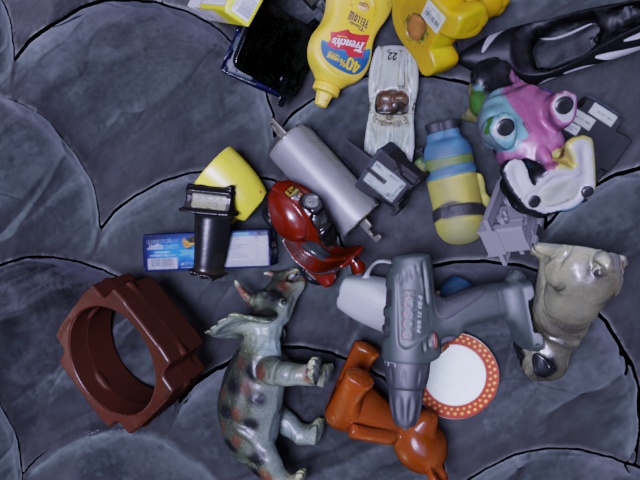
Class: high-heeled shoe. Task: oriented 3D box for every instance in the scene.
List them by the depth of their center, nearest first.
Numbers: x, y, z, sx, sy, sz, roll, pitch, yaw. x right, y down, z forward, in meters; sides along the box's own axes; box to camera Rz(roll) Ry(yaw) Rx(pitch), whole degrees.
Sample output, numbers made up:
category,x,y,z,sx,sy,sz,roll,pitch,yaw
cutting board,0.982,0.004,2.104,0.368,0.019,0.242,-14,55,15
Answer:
category,x,y,z,sx,sy,sz,roll,pitch,yaw
high-heeled shoe,0.320,-0.269,0.724,0.249,0.145,0.086,-6,90,5

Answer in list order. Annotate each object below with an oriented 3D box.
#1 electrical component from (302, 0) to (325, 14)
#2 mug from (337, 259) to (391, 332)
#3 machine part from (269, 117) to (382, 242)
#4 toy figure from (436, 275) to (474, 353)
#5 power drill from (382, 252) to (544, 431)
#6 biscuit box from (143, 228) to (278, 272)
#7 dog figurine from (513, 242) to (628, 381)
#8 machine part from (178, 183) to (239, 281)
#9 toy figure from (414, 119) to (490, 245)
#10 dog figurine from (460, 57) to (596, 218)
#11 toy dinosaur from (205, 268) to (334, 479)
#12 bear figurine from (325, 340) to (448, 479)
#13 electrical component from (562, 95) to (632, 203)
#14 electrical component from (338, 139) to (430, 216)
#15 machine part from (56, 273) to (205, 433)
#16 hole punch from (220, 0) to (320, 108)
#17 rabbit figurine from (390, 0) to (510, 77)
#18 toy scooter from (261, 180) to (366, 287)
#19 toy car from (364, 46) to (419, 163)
category,x,y,z,sx,sy,sz,roll,pitch,yaw
electrical component,-0.003,-0.390,0.822,0.063,0.021,0.094,-44,86,6
mug,0.083,0.080,0.794,0.107,0.081,0.109,14,111,12
machine part,0.007,-0.089,0.803,0.079,0.079,0.243,-43,87,6
toy figure,0.170,0.124,0.782,0.064,0.057,0.154,33,77,7
power drill,0.183,0.126,0.721,0.207,0.086,0.232,-7,86,0
biscuit box,-0.170,0.015,0.835,0.203,0.063,0.059,-2,93,8
dog figurine,0.334,0.106,0.725,0.121,0.172,0.190,11,86,17
machine part,-0.161,-0.012,0.777,0.084,0.039,0.138,2,98,0
toy figure,0.188,-0.083,0.773,0.082,0.089,0.180,-8,97,47
dog figurine,0.260,-0.143,0.714,0.108,0.219,0.191,-24,111,9
toy dinosaur,-0.090,0.247,0.811,0.192,0.131,0.404,13,98,19
bear figurine,0.110,0.253,0.772,0.196,0.120,0.131,24,111,7
electrical component,0.365,-0.135,0.767,0.115,0.058,0.134,36,95,3
electrical component,0.085,-0.098,0.759,0.119,0.048,0.074,37,124,10
machine part,-0.286,0.168,0.812,0.201,0.087,0.201,49,120,9
hole punch,-0.079,-0.283,0.810,0.115,0.092,0.142,22,89,-32
rabbit figurine,0.187,-0.332,0.761,0.173,0.121,0.162,-29,67,-21
toy scooter,-0.002,-0.002,0.757,0.075,0.135,0.183,-41,120,-27
toy car,0.106,-0.186,0.797,0.074,0.056,0.201,4,92,7
